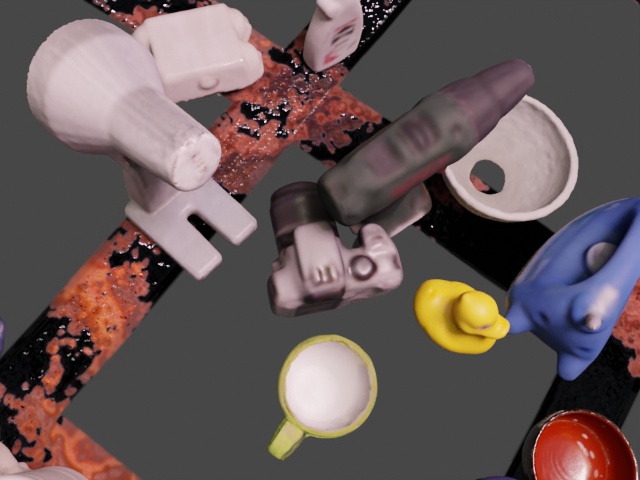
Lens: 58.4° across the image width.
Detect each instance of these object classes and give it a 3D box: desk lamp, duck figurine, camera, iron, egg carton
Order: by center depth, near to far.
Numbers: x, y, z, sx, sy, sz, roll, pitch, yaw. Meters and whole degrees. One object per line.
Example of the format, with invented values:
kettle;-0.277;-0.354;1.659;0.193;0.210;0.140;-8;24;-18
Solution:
desk lamp;-0.162;-0.085;0.567;0.203;0.213;0.118;41;72;7
camera;0.006;0.002;0.618;0.143;0.101;0.137;-12;74;-10
duck figurine;0.155;0.077;0.619;0.104;0.086;0.077;33;72;5
iron;0.317;0.022;0.627;0.118;0.141;0.259;39;72;7
egg carton;-0.148;-0.220;0.689;0.150;0.069;0.107;-18;75;-12

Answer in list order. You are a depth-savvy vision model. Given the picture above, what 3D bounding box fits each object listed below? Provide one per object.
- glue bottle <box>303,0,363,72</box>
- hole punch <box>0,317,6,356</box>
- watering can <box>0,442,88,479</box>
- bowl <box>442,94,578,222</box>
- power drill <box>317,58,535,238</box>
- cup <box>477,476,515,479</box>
glue bottle;0.022;-0.271;0.670;0.078;0.173;0.037;-38;80;-16
hole punch;-0.368;0.114;0.543;0.101;0.091;0.108;4;72;-5
watering can;-0.245;0.247;0.459;0.173;0.194;0.101;42;72;8
bowl;0.213;-0.089;0.686;0.167;0.074;0.167;2;72;-6
power drill;0.096;-0.078;0.598;0.230;0.208;0.075;-33;78;-15
cup;0.146;0.273;0.549;0.118;0.095;0.091;2;72;-6
